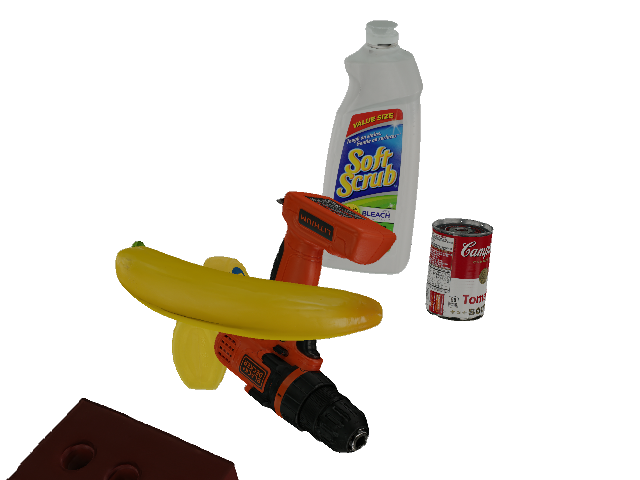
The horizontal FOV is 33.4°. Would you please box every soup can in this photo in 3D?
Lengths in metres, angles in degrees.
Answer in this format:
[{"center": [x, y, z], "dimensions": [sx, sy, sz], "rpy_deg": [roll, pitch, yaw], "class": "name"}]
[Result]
[{"center": [0.155, 0.032, 1.202], "dimensions": [0.068, 0.102, 0.068], "rpy_deg": [3, 15, -1], "class": "soup can"}]

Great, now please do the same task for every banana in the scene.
[{"center": [-0.061, 0.031, 0.677], "dimensions": [0.198, 0.037, 0.069], "rpy_deg": [15, 33, 26], "class": "banana"}]

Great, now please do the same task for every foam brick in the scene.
[{"center": [-0.076, 0.109, 0.426], "dimensions": [0.078, 0.051, 0.052], "rpy_deg": [18, 44, 23], "class": "foam brick"}]

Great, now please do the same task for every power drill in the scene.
[{"center": [-0.004, 0.065, 0.912], "dimensions": [0.185, 0.188, 0.057], "rpy_deg": [31, 16, 38], "class": "power drill"}]

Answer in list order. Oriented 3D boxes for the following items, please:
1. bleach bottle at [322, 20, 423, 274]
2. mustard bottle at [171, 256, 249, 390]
[{"center": [0.047, -0.092, 1.058], "dimensions": [0.103, 0.251, 0.068], "rpy_deg": [7, 27, 12], "class": "bleach bottle"}, {"center": [-0.113, 0.072, 1.166], "dimensions": [0.058, 0.096, 0.191], "rpy_deg": [1, 28, 7], "class": "mustard bottle"}]
